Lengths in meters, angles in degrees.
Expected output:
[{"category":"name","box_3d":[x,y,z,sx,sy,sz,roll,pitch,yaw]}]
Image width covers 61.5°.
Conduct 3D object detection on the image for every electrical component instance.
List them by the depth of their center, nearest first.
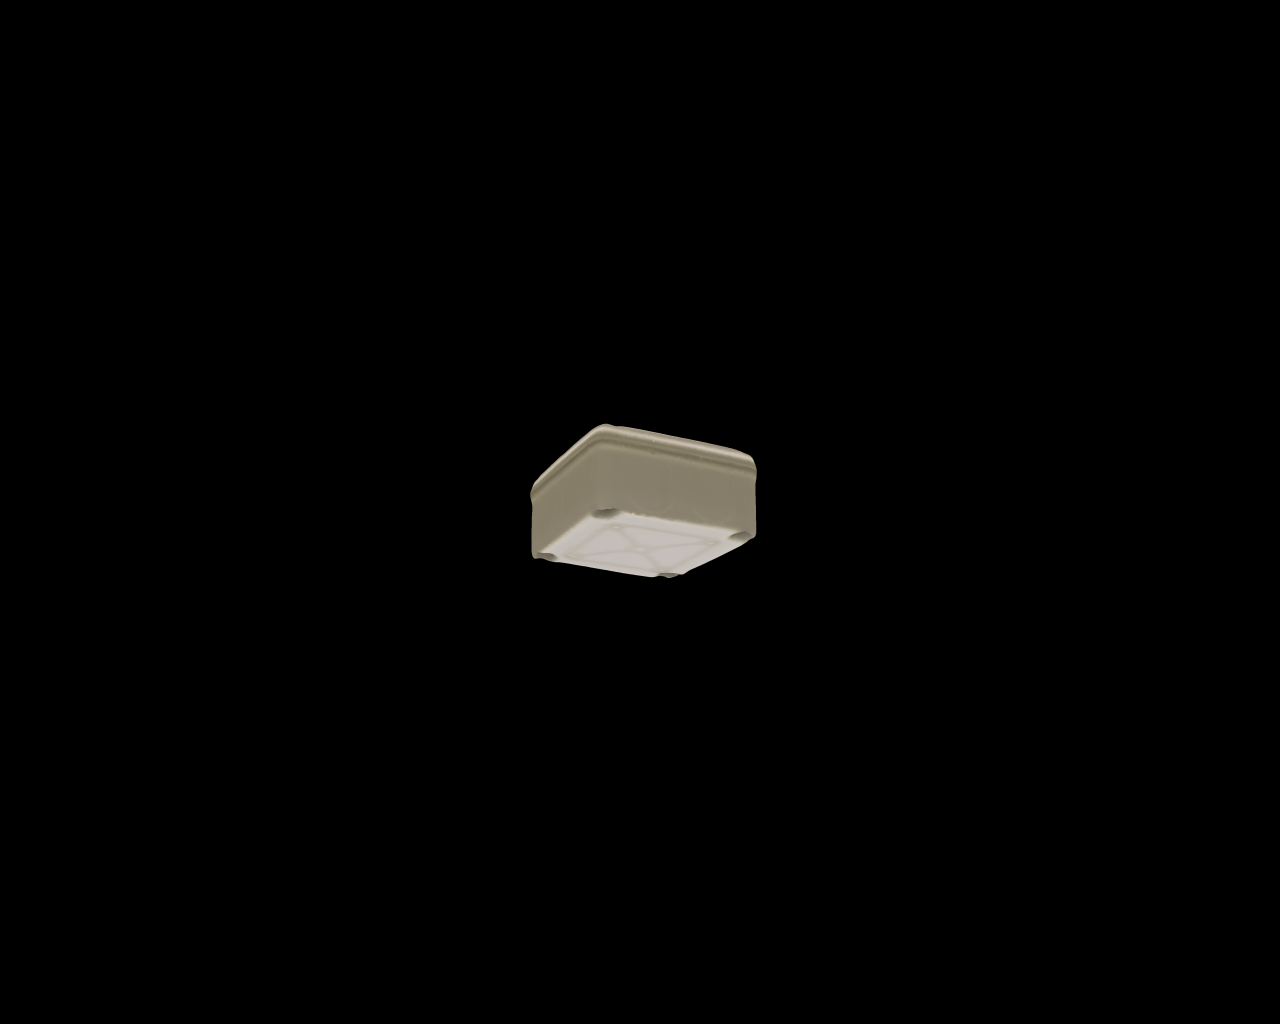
[{"category":"electrical component","box_3d":[0.001,-0.003,0.650,0.109,0.056,0.108,10,-22,-26]}]
